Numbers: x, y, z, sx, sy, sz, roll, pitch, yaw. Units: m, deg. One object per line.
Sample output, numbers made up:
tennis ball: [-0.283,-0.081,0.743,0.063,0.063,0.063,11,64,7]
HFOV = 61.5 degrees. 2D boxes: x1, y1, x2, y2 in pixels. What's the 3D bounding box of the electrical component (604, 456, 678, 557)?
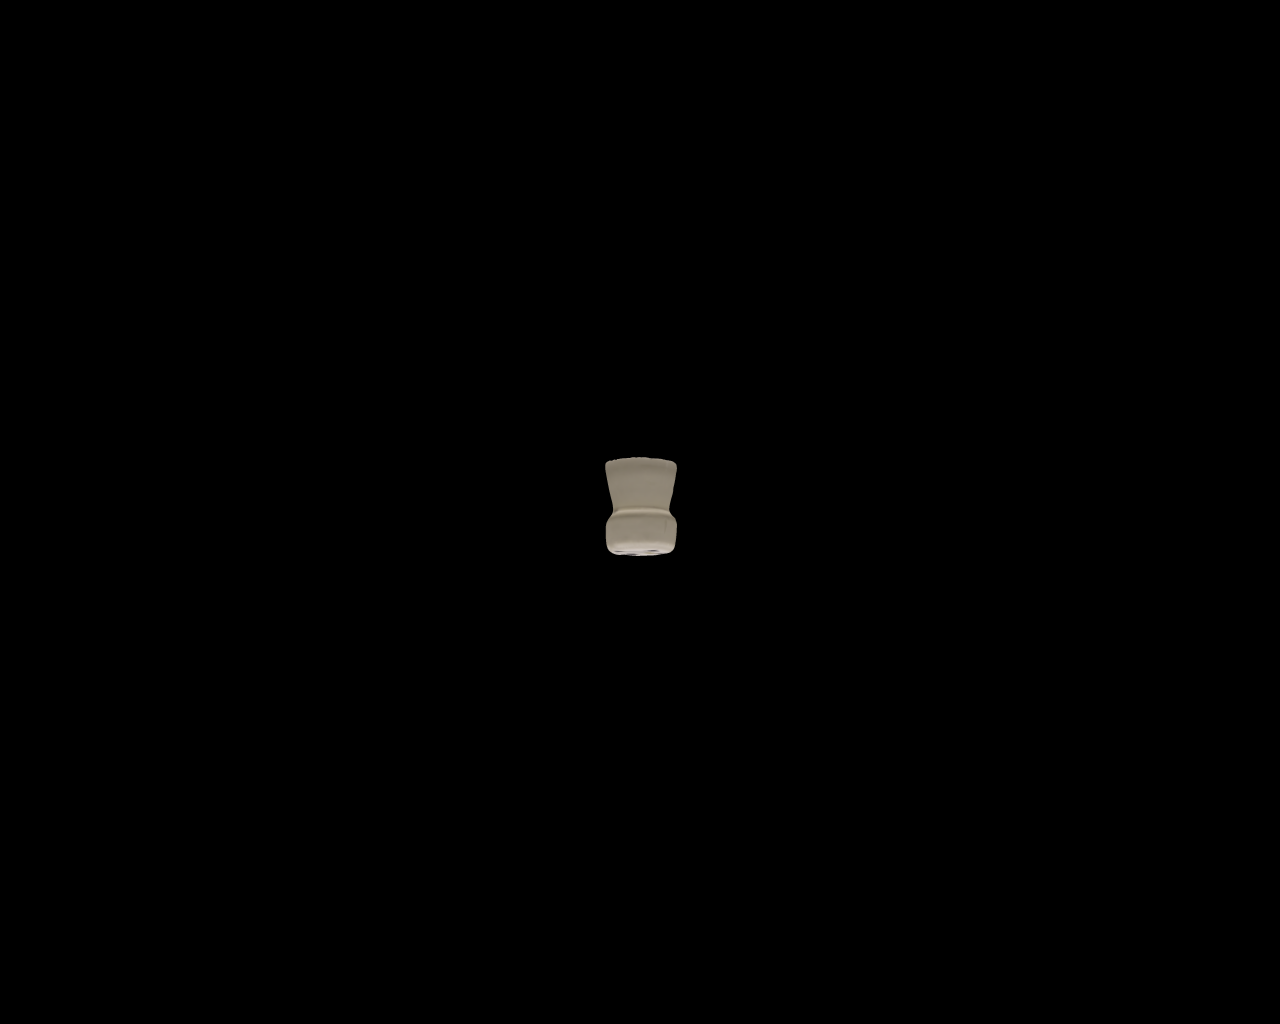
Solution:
electrical component: [0.001,-0.003,0.650,0.045,0.055,0.045,0,-9,0]
